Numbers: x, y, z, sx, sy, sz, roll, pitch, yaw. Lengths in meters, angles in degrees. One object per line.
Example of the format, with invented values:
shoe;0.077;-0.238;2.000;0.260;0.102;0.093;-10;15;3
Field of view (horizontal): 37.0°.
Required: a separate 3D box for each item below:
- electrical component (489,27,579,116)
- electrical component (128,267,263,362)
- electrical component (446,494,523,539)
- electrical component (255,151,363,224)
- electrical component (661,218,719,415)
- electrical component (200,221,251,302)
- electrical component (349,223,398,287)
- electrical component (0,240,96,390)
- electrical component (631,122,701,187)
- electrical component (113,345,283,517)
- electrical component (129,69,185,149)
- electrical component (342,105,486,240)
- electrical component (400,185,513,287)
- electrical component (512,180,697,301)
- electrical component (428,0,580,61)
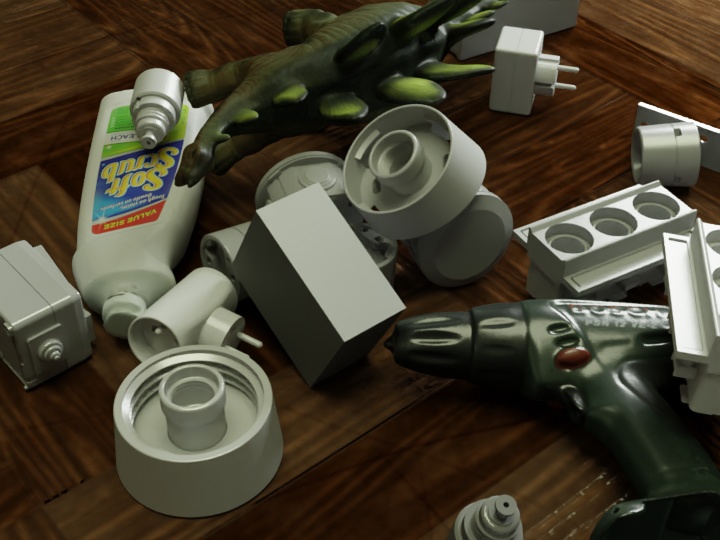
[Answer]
electrical component;0.164;-0.183;1.002;0.077;0.065;0.047;10;42;11
electrical component;-0.107;0.041;0.749;0.079;0.043;0.077;25;34;12
electrical component;0.073;0.150;0.611;0.040;0.078;0.040;5;53;-7
electrical component;-0.037;-0.047;0.832;0.080;0.080;0.051;-12;47;-15
electrical component;0.225;0.030;0.659;0.079;0.063;0.121;11;36;4
electrical component;-0.085;-0.008;0.805;0.047;0.055;0.055;-23;46;-30
electrical component;0.000;0.000;0.801;0.055;0.047;0.055;0;41;0
electrical component;-0.227;0.032;0.750;0.061;0.061;0.096;-30;49;-31
electrical component;0.259;-0.098;0.915;0.047;0.055;0.055;-2;41;3
electrical component;-0.104;0.094;0.680;0.108;0.060;0.108;0;41;0
electrical component;-0.162;-0.125;0.849;0.040;0.040;0.078;0;45;-1
electrical component;0.039;-0.069;0.782;0.099;0.064;0.099;-16;57;26
electrical component;0.071;-0.032;0.816;0.080;0.080;0.051;-17;39;-19
electrical component;0.186;-0.014;0.809;0.121;0.063;0.078;-20;45;-22
electrical component;0.150;-0.285;1.101;0.150;0.089;0.061;-21;45;-23
